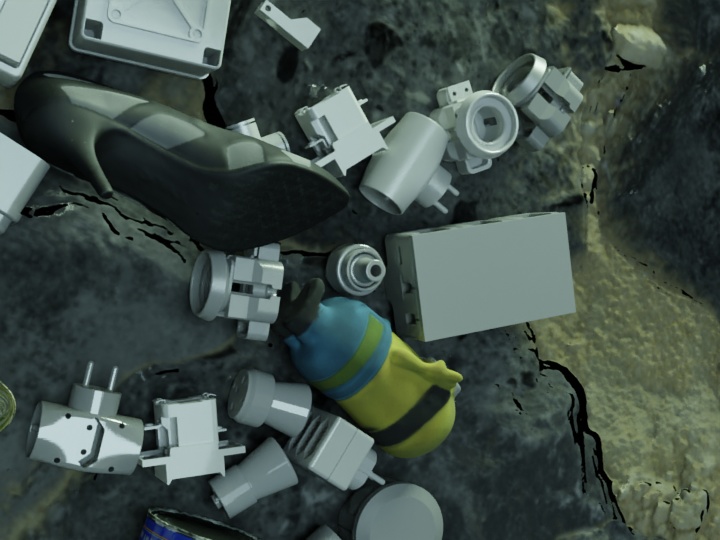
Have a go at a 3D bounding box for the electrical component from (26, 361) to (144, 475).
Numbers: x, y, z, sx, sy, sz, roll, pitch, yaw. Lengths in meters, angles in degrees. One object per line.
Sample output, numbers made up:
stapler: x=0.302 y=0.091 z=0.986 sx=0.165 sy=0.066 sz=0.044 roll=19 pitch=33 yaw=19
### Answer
electrical component: x=-0.202 y=0.108 z=0.806 sx=0.077 sy=0.043 sz=0.079 roll=15 pitch=85 yaw=-24

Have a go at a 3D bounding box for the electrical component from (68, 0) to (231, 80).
electrical component: x=-0.155 y=-0.210 z=0.811 sx=0.109 sy=0.056 sz=0.108 roll=9 pitch=88 yaw=-24

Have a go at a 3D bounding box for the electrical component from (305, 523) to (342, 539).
electrical component: x=-0.035 y=0.264 z=0.884 sx=0.077 sy=0.043 sz=0.079 roll=-40 pitch=106 yaw=-18

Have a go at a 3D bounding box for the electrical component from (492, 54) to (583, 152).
electrical component: x=0.154 y=-0.153 z=0.950 sx=0.057 sy=0.058 sz=0.078 roll=39 pitch=77 yaw=-23

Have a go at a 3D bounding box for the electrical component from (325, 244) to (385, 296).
electrical component: x=0.000 y=0.000 z=0.882 sx=0.043 sy=0.062 sz=0.043 roll=-1 pitch=91 yaw=-24

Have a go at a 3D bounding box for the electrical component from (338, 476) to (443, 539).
electrical component: x=0.025 y=0.215 z=0.906 sx=0.080 sy=0.051 sz=0.080 roll=-1 pitch=92 yaw=-24

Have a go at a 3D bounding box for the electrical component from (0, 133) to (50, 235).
electrical component: x=-0.283 y=-0.075 z=0.746 sx=0.113 sy=0.078 sz=0.057 roll=34 pitch=75 yaw=-21

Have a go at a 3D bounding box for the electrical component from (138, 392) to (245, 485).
electrical component: x=-0.135 y=0.130 z=0.837 sx=0.081 sy=0.042 sz=0.063 roll=-4 pitch=91 yaw=-24

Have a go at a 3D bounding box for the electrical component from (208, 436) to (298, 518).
electrical component: x=-0.088 y=0.168 z=0.860 sx=0.065 sy=0.044 sz=0.044 roll=-30 pitch=103 yaw=-16

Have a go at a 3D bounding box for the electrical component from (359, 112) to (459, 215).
electrical component: x=0.050 y=-0.079 z=0.912 sx=0.079 sy=0.044 sz=0.077 roll=37 pitch=77 yaw=-21

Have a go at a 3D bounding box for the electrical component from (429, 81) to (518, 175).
electrical component: x=0.100 y=-0.123 z=0.926 sx=0.058 sy=0.057 sz=0.078 roll=-21 pitch=100 yaw=-22

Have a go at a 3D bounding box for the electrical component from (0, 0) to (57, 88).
electrical component: x=-0.255 y=-0.187 z=0.765 sx=0.062 sy=0.061 sz=0.096 roll=25 pitch=81 yaw=-22

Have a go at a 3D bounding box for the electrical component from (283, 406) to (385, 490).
electrical component: x=-0.013 y=0.154 z=0.879 sx=0.077 sy=0.066 sz=0.047 roll=36 pitch=77 yaw=-21

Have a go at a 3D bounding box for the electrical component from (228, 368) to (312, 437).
electrical component: x=-0.073 y=0.106 z=0.863 sx=0.055 sy=0.045 sz=0.045 roll=19 pitch=84 yaw=-23

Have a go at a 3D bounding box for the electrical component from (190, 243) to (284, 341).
electrical component: x=-0.098 y=0.013 z=0.842 sx=0.057 sy=0.058 sz=0.078 roll=9 pitch=88 yaw=-27

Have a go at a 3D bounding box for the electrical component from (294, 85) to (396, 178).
electrical component: x=-0.018 y=-0.113 z=0.883 sx=0.081 sy=0.042 sz=0.063 roll=-34 pitch=101 yaw=-20

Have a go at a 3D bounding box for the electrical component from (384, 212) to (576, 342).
electrical component: x=0.102 y=0.004 z=0.928 sx=0.150 sy=0.062 sz=0.089 roll=-9 pitch=95 yaw=-23
